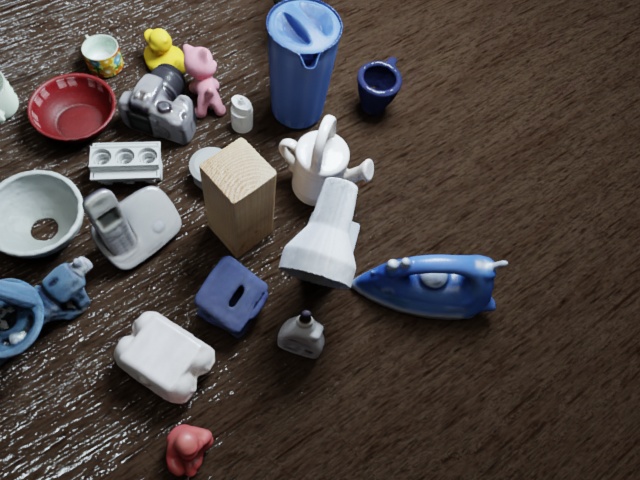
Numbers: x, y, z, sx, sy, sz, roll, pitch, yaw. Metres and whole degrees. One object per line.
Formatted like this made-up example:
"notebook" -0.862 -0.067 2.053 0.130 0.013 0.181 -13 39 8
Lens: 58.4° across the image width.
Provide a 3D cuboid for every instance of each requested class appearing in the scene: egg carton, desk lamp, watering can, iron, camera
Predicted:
"egg carton" -0.250 0.189 0.921 0.150 0.069 0.107 30 65 8
"desk lamp" 0.009 0.003 0.961 0.118 0.213 0.203 16 64 1
"watering can" 0.011 -0.150 1.045 0.173 0.194 0.101 2 64 -6
"iron" 0.190 0.061 0.995 0.258 0.141 0.118 2 64 -6
"camera" -0.305 -0.280 1.122 0.143 0.101 0.137 19 64 2

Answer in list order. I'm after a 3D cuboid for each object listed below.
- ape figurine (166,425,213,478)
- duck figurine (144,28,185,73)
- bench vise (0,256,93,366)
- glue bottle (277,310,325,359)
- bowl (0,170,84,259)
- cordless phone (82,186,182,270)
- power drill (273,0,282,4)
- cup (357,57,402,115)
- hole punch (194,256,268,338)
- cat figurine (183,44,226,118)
"ape figurine" -0.198 0.309 0.857 0.078 0.092 0.076 -25 70 -17
"duck figurine" -0.322 -0.393 1.182 0.104 0.086 0.078 39 66 12
"bench vise" -0.456 0.082 0.864 0.121 0.220 0.208 27 64 7
"glue bottle" -0.027 0.145 0.911 0.078 0.173 0.037 19 64 3
"bowl" -0.489 -0.034 0.996 0.167 0.075 0.167 3 64 -5
"cordless phone" -0.317 -0.043 0.960 0.094 0.185 0.148 41 67 13
"power drill" -0.034 -0.541 1.219 0.075 0.208 0.230 21 64 4
"cup" 0.123 -0.318 1.195 0.091 0.095 0.118 27 64 7
"hole punch" -0.145 0.095 0.966 0.101 0.091 0.109 28 65 7
"cat figurine" -0.233 -0.328 1.144 0.067 0.118 0.127 -14 67 -13
